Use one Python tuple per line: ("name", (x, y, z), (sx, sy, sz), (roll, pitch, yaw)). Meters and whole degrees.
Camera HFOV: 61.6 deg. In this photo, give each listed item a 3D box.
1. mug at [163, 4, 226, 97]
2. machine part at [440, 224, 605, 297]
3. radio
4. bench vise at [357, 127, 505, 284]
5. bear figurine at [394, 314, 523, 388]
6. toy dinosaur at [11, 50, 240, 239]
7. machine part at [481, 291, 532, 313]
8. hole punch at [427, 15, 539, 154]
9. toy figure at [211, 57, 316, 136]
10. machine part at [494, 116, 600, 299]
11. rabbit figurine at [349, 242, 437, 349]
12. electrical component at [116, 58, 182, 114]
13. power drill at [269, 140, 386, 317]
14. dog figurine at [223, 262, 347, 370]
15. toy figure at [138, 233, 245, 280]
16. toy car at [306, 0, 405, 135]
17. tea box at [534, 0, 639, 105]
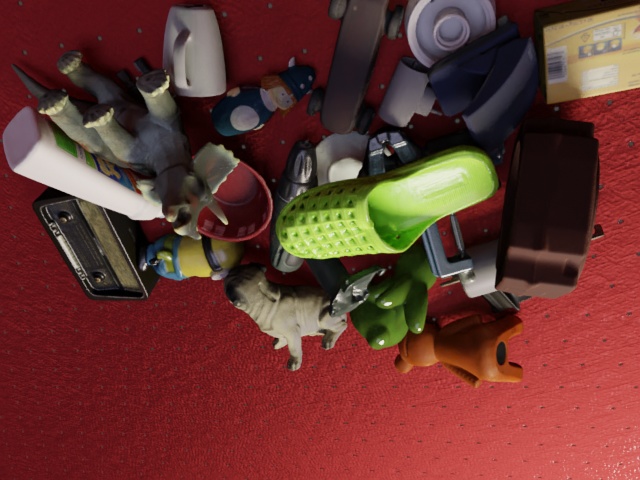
("mug", (-0.166, -0.240, 0.681), (0.081, 0.109, 0.107), (7, 115, 8))
("machine part", (0.293, 0.028, 0.802), (0.243, 0.079, 0.079), (-20, 120, 26))
("radio", (-0.378, 0.001, 0.924), (0.131, 0.073, 0.229), (-4, 125, 14))
("bench vise", (0.152, -0.045, 0.736), (0.224, 0.129, 0.240), (-19, 103, 1))
("bear figurine", (0.232, 0.184, 0.927), (0.132, 0.120, 0.196), (3, 174, -44))
("toy dinosaur", (-0.258, -0.141, 0.727), (0.405, 0.131, 0.192), (31, 159, 36))
("machine part", (0.321, 0.068, 0.854), (0.139, 0.039, 0.084), (-29, 111, 31))
("hole punch", (0.201, -0.170, 0.622), (0.116, 0.092, 0.142), (-30, 149, 15))
("toy figure", (-0.075, -0.188, 0.730), (0.155, 0.058, 0.064), (-20, 160, 23))
("machine part", (0.273, -0.033, 0.659), (0.087, 0.201, 0.201), (7, 171, 15))
("rabbit figurine", (0.120, 0.078, 0.848), (0.121, 0.159, 0.170), (32, 111, -2))
("electrical component", (-0.242, -0.209, 0.768), (0.063, 0.021, 0.094), (-22, 120, 26))
("power drill", (-0.002, -0.002, 0.786), (0.207, 0.086, 0.231), (46, 140, 21))
("dog figurine", (-0.050, 0.094, 0.894), (0.121, 0.172, 0.190), (21, 144, 54))
("toy figure", (-0.216, 0.023, 0.905), (0.180, 0.082, 0.089), (3, 130, 13))
("toy car", (0.043, -0.224, 0.679), (0.089, 0.053, 0.202), (22, 133, 8))
("tea box", (0.337, -0.224, 0.606), (0.170, 0.068, 0.098), (-7, 126, 15))
